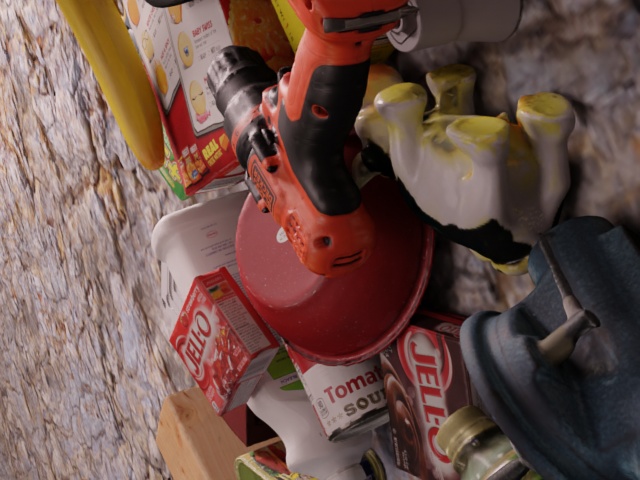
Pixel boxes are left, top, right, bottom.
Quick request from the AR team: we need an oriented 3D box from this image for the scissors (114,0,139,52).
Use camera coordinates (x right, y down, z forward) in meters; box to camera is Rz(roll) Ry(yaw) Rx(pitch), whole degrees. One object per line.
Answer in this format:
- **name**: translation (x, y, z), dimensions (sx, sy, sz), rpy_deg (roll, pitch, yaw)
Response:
- **scissors**: translation (-0.160, -0.201, 0.981), dimensions (0.202, 0.016, 0.096), rpy_deg (4, 109, 61)

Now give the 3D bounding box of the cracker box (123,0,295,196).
- **cracker box**: translation (-0.076, -0.158, 0.792), dimensions (0.164, 0.072, 0.214), rpy_deg (-26, 81, 61)

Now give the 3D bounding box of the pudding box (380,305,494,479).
- **pudding box**: translation (0.081, 0.103, 0.683), dimensions (0.090, 0.039, 0.113), rpy_deg (12, 116, 58)

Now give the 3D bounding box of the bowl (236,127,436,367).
- **bowl**: translation (-0.005, 0.001, 0.695), dimensions (0.162, 0.055, 0.162), rpy_deg (-8, 78, 42)

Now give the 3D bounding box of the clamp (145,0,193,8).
- **clamp**: translation (-0.129, -0.231, 0.730), dimensions (0.210, 0.036, 0.164), rpy_deg (46, 148, 43)

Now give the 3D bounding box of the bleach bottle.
- **bleach bottle**: translation (-0.037, 0.086, 0.821), dimensions (0.251, 0.102, 0.068), rpy_deg (63, 159, 19)

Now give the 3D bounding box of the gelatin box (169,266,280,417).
- **gelatin box**: translation (-0.071, 0.074, 0.762), dimensions (0.073, 0.030, 0.089), rpy_deg (54, 143, 20)

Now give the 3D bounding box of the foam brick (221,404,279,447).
- **foam brick**: translation (-0.039, 0.124, 0.875), dimensions (0.051, 0.078, 0.053), rpy_deg (45, 142, 45)

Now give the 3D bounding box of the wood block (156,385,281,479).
- **wood block**: translation (-0.064, 0.234, 0.970), dimensions (0.206, 0.090, 0.090), rpy_deg (57, 148, 28)

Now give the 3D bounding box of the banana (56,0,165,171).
- **banana**: translation (-0.167, -0.147, 0.812), dimensions (0.069, 0.037, 0.198), rpy_deg (-78, -34, -61)

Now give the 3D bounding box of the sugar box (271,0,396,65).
- **sugar box**: translation (0.028, -0.165, 0.623), dimensions (0.093, 0.048, 0.176), rpy_deg (66, 153, 13)

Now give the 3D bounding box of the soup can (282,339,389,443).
- **soup can**: translation (0.015, 0.085, 0.761), dimensions (0.102, 0.068, 0.069), rpy_deg (64, 152, 17)

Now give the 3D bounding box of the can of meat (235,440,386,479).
- **can of meat**: translation (-0.009, 0.194, 0.852), dimensions (0.102, 0.083, 0.057), rpy_deg (21, 123, 57)

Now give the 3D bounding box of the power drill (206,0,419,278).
- **power drill**: translation (-0.013, -0.098, 0.590), dimensions (0.184, 0.057, 0.188), rpy_deg (58, 155, 33)
